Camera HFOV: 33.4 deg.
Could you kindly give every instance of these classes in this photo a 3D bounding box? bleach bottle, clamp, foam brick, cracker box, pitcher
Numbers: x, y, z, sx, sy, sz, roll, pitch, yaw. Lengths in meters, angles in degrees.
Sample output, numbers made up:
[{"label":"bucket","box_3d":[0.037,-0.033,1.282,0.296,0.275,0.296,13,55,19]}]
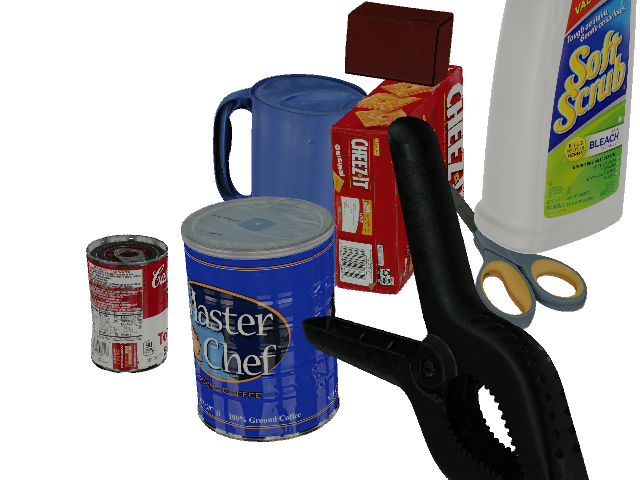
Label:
[{"label":"bleach bottle","box_3d":[0.150,-0.122,0.672,0.102,0.251,0.068,-18,31,-25]},{"label":"clamp","box_3d":[0.067,0.050,0.532,0.036,0.165,0.210,-10,42,-33]},{"label":"foam brick","box_3d":[0.064,-0.161,0.873,0.078,0.051,0.053,12,26,17]},{"label":"cracker box","box_3d":[0.082,-0.067,1.045,0.072,0.164,0.213,8,27,22]},{"label":"pitcher","box_3d":[-0.031,-0.062,1.223,0.144,0.243,0.149,-19,36,-40]}]

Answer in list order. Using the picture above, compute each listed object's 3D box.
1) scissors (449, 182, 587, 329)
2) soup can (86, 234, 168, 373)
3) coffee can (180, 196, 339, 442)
[{"label":"scissors","box_3d":[0.157,0.003,0.883,0.096,0.016,0.201,0,37,-3]},{"label":"soup can","box_3d":[-0.164,0.054,0.912,0.068,0.102,0.068,2,20,-1]},{"label":"coffee can","box_3d":[-0.040,0.052,0.737,0.103,0.140,0.103,-2,21,1]}]
